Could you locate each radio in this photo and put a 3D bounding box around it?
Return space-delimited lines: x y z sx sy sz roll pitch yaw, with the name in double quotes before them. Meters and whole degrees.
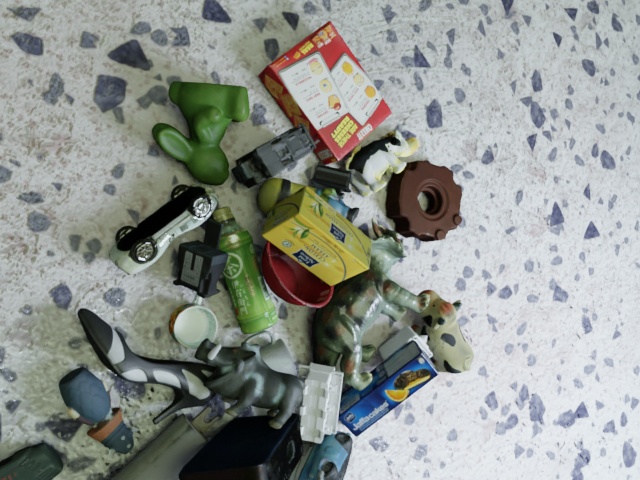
"radio" -0.111 0.343 0.837 0.131 0.229 0.073 -9 91 11

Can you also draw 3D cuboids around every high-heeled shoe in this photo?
"high-heeled shoe" -0.265 0.179 0.872 0.145 0.086 0.248 -39 104 -31

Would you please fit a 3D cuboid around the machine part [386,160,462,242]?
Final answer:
"machine part" 0.222 -0.082 1.131 0.179 0.056 0.179 2 85 -25

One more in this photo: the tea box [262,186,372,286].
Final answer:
"tea box" -0.002 -0.003 0.911 0.169 0.098 0.068 36 44 -27

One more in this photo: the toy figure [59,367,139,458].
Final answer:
"toy figure" -0.343 0.269 0.837 0.064 0.058 0.154 -33 106 -18

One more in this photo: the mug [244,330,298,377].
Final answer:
"mug" -0.106 0.220 0.942 0.107 0.081 0.109 -22 105 -17

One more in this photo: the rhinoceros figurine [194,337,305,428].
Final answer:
"rhinoceros figurine" -0.117 0.225 0.870 0.190 0.073 0.112 27 89 -7

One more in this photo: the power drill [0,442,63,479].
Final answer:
"power drill" -0.453 0.424 0.768 0.232 0.086 0.207 -38 96 -25

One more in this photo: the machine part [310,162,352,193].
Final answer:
"machine part" 0.013 -0.076 1.030 0.084 0.039 0.139 17 83 -4

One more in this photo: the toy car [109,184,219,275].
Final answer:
"toy car" -0.254 -0.024 0.883 0.202 0.074 0.056 -42 135 -22

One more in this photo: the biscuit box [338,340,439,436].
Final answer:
"biscuit box" 0.123 0.280 1.017 0.203 0.059 0.062 -39 106 5

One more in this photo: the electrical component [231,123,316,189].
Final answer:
"electrical component" -0.088 -0.144 0.951 0.134 0.115 0.058 -35 100 -25

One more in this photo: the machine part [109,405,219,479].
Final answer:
"machine part" -0.261 0.365 0.859 0.243 0.079 0.079 -42 105 -23

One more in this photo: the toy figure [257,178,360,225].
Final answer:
"toy figure" -0.023 -0.063 0.965 0.180 0.089 0.082 19 77 7

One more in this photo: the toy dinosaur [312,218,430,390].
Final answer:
"toy dinosaur" 0.060 0.138 1.013 0.192 0.131 0.405 39 76 -5

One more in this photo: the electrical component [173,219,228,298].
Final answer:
"electrical component" -0.193 0.028 0.890 0.048 0.075 0.119 -16 126 -63

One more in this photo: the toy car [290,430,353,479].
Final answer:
"toy car" -0.008 0.404 0.962 0.161 0.103 0.109 -22 126 -67

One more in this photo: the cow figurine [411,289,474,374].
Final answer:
"cow figurine" 0.250 0.187 1.090 0.085 0.127 0.194 -37 105 -26

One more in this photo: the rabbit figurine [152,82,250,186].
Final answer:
"rabbit figurine" -0.196 -0.175 0.904 0.159 0.121 0.170 -1 103 -23

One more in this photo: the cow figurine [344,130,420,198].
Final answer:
"cow figurine" 0.124 -0.171 1.085 0.167 0.068 0.098 -45 100 -22
